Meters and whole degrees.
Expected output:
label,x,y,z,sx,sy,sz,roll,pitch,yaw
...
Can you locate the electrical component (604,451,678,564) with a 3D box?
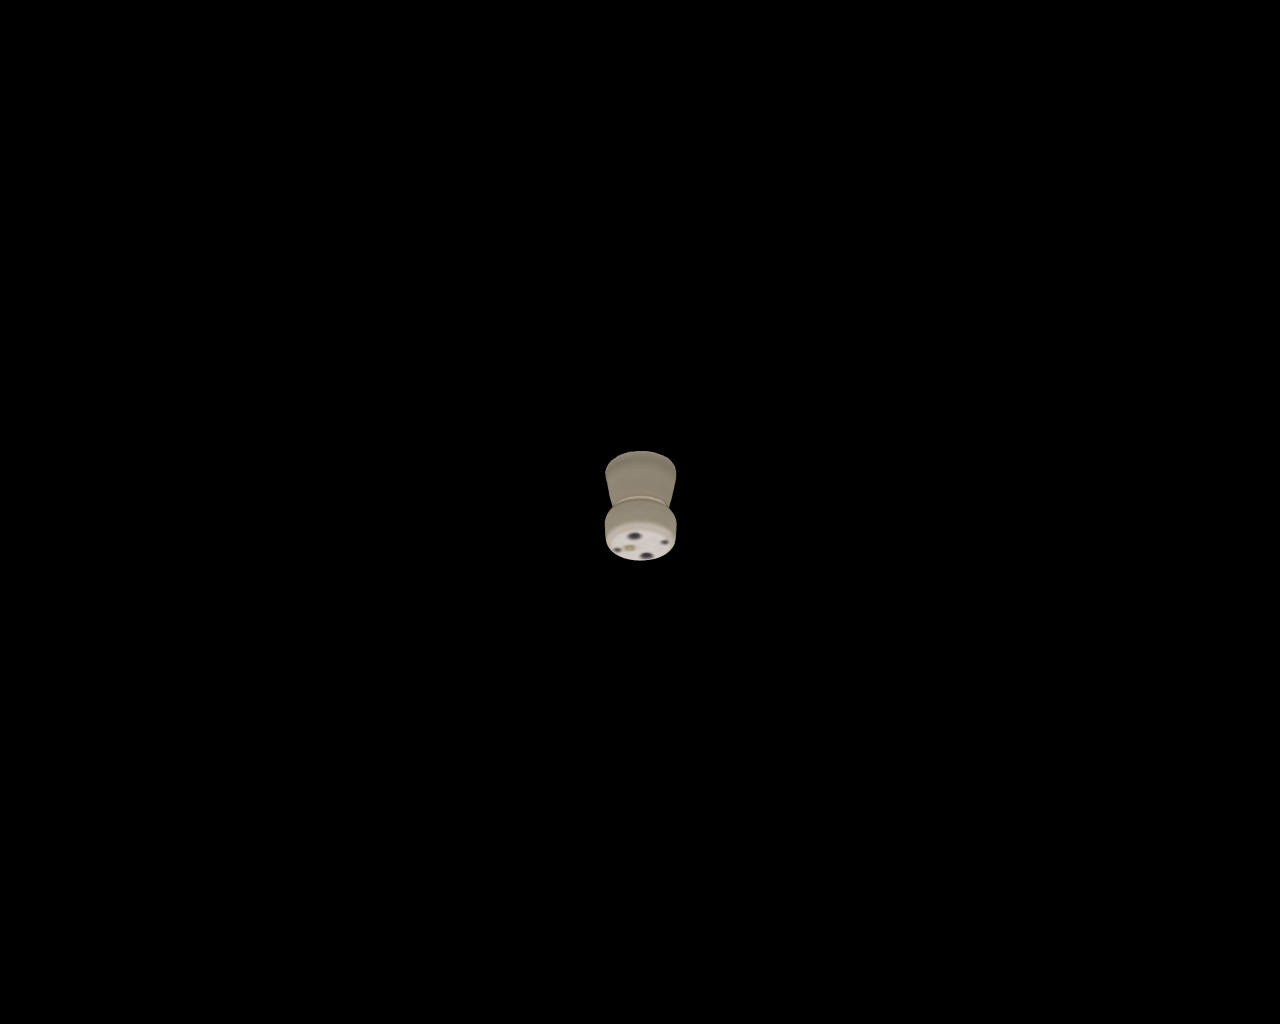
label,x,y,z,sx,sy,sz,roll,pitch,yaw
electrical component,0.001,-0.003,0.650,0.045,0.055,0.044,0,-33,0
